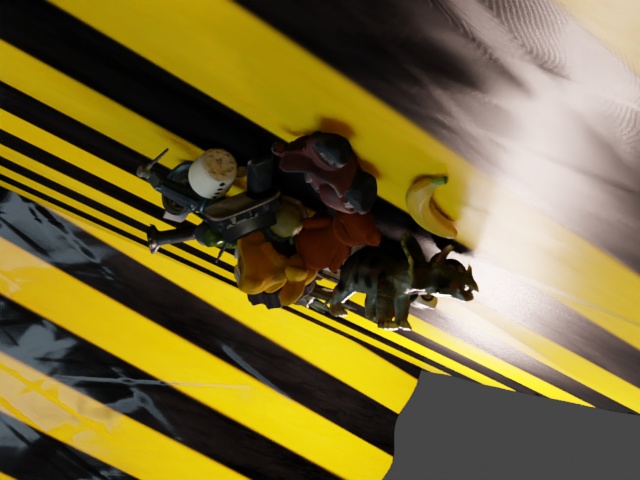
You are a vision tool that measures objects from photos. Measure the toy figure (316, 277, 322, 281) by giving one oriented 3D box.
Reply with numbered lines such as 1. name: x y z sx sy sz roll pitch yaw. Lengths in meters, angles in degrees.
1. toy figure: -0.055 0.068 1.558 0.154 0.064 0.058 30 -160 -15

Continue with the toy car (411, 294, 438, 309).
1. toy car: 0.207 0.122 1.366 0.202 0.056 0.073 25 166 -14

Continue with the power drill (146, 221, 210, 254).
1. power drill: -0.341 -0.017 1.410 0.207 0.086 0.232 -3 -172 -7

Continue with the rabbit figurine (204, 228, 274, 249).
1. rabbit figurine: -0.175 -0.034 1.260 0.159 0.121 0.170 25 151 -27

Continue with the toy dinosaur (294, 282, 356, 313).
1. toy dinosaur: -0.059 0.137 1.513 0.198 0.105 0.472 21 176 -22

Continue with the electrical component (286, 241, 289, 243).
1. electrical component: -0.130 0.022 1.384 0.134 0.058 0.115 16 -155 3

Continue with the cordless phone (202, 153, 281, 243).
1. cordless phone: -0.140 -0.082 0.969 0.089 0.147 0.184 62 163 18

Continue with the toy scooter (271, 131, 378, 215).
1. toy scooter: 0.003 -0.104 0.802 0.135 0.075 0.183 13 160 30

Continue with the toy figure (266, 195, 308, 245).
1. toy figure: -0.075 -0.035 1.141 0.082 0.089 0.180 19 164 -10

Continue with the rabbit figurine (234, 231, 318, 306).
1. rabbit figurine: -0.079 0.056 1.099 0.173 0.121 0.162 4 -163 -25

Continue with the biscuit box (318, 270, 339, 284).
1. biscuit box: -0.008 0.063 1.466 0.203 0.059 0.062 21 166 6

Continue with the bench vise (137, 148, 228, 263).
1. bench vise: -0.267 -0.088 1.099 0.224 0.129 0.240 50 -168 31

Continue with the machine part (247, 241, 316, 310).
1. machine part: -0.098 0.073 1.210 0.180 0.179 0.056 16 138 24

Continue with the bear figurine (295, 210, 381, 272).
1. bear figurine: 0.043 -0.021 1.023 0.196 0.132 0.120 -35 90 40

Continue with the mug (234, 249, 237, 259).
1. mug: -0.193 0.030 1.588 0.107 0.081 0.109 12 162 0

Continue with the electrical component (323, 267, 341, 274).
1. electrical component: 0.018 0.041 1.233 0.075 0.047 0.119 15 166 -1

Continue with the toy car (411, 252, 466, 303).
1. toy car: 0.214 0.086 1.119 0.089 0.053 0.202 39 141 -25

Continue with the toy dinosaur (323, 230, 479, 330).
1. toy dinosaur: 0.116 0.075 1.089 0.131 0.192 0.405 13 176 -36
